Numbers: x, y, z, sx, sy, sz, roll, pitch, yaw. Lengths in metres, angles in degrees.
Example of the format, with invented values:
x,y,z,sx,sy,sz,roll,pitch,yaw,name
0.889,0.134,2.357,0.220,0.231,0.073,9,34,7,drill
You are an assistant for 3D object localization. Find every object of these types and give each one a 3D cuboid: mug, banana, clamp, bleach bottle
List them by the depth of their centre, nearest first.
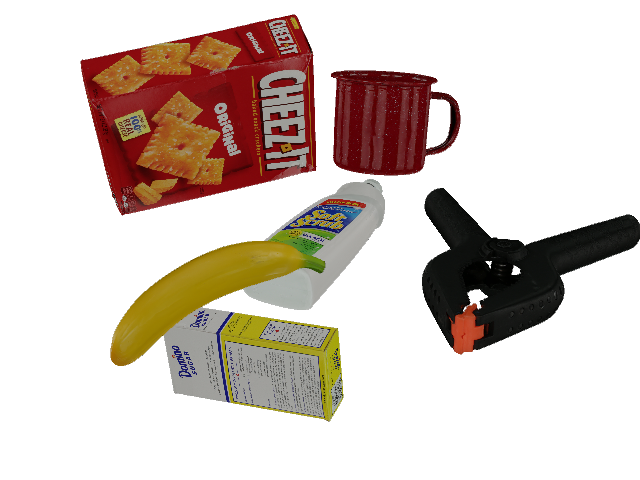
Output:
x,y,z,sx,sy,sz,roll,pitch,yaw,name
0.120,0.015,0.751,0.165,0.036,0.209,12,29,27,clamp
-0.096,0.045,0.856,0.198,0.069,0.037,-24,37,11,banana
0.065,-0.104,0.939,0.117,0.081,0.093,1,15,-9,mug
0.005,-0.010,1.323,0.103,0.068,0.250,13,35,24,bleach bottle

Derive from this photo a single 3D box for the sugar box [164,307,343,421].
x,y,z,sx,sy,sz,roll,pitch,yaw,name
-0.068,0.122,1.077,0.176,0.093,0.048,9,34,21,sugar box

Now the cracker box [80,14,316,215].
x,y,z,sx,sy,sz,roll,pitch,yaw,name
-0.114,-0.120,1.056,0.213,0.072,0.164,-13,-39,-9,cracker box
